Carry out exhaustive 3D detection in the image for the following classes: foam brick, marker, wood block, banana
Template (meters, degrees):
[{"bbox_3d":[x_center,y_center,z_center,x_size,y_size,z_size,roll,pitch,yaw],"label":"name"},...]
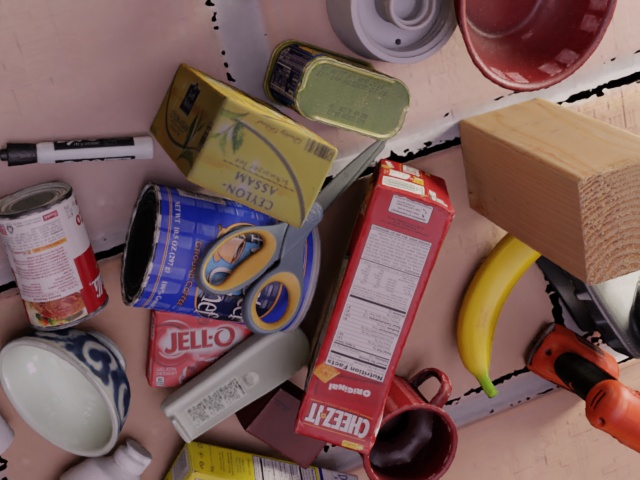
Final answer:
[{"bbox_3d":[-0.032,0.162,0.980,0.078,0.051,0.053,39,92,-26],"label":"foam brick"},{"bbox_3d":[-0.196,-0.072,0.862,0.121,0.020,0.020,-5,109,-17],"label":"marker"},{"bbox_3d":[0.206,-0.048,0.901,0.090,0.206,0.091,-18,113,-12],"label":"wood block"},{"bbox_3d":[0.176,0.046,1.005,0.198,0.070,0.037,-67,158,4],"label":"banana"}]

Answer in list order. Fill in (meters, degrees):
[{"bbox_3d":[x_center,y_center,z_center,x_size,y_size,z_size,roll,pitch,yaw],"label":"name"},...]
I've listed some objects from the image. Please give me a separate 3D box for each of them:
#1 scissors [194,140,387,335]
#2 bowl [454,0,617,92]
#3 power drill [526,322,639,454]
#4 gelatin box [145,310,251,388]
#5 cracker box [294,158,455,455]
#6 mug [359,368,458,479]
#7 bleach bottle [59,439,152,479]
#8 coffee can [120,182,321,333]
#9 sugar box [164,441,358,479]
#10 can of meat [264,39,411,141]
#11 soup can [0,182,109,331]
[{"bbox_3d":[-0.006,0.001,0.852,0.201,0.016,0.096,-29,98,-23],"label":"scissors"},{"bbox_3d":[0.165,-0.205,0.868,0.161,0.055,0.162,-12,116,-26],"label":"bowl"},{"bbox_3d":[0.293,0.156,1.011,0.184,0.188,0.057,30,95,-24],"label":"power drill"},{"bbox_3d":[-0.107,0.091,0.942,0.089,0.030,0.073,1,108,-19],"label":"gelatin box"},{"bbox_3d":[0.046,0.049,0.900,0.072,0.164,0.214,18,102,0],"label":"cracker box"},{"bbox_3d":[0.078,0.169,1.002,0.093,0.082,0.117,34,95,-25],"label":"mug"},{"bbox_3d":[-0.229,0.289,0.953,0.102,0.068,0.251,36,92,-27],"label":"bleach bottle"},{"bbox_3d":[-0.083,0.016,0.883,0.140,0.103,0.103,12,104,-22],"label":"coffee can"},{"bbox_3d":[-0.058,0.245,0.991,0.176,0.048,0.093,16,124,-25],"label":"sugar box"},{"bbox_3d":[0.015,-0.123,0.879,0.102,0.084,0.057,13,102,-22],"label":"can of meat"},{"bbox_3d":[-0.217,0.012,0.858,0.068,0.068,0.102,-18,112,-12],"label":"soup can"}]
